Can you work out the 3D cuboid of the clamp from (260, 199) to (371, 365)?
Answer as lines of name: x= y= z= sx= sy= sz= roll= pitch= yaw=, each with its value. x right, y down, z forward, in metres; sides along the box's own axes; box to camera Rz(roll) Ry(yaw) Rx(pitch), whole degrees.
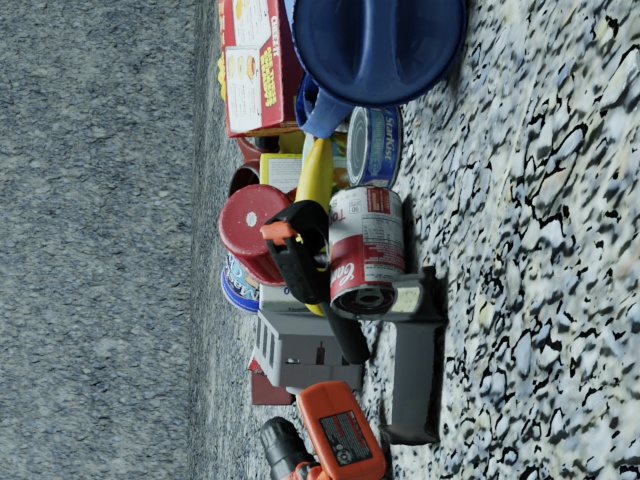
clamp: x=0.004 y=0.010 z=0.984 sx=0.209 sy=0.036 sz=0.164 roll=44 pitch=-137 yaw=-58

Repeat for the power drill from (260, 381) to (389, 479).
power drill: x=-0.002 y=0.216 z=1.029 sx=0.184 sy=0.057 sz=0.188 roll=61 pitch=153 yaw=32

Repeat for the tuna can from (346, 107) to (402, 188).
tuna can: x=0.050 y=-0.089 z=1.005 sx=0.086 sy=0.033 sz=0.086 roll=-177 pitch=90 yaw=-79

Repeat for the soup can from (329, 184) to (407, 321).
soup can: x=0.042 y=0.011 z=0.932 sx=0.069 sy=0.068 sz=0.102 roll=113 pitch=158 yaw=-60

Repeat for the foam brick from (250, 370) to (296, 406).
foam brick: x=-0.056 y=0.180 z=1.355 sx=0.078 sy=0.053 sz=0.051 roll=11 pitch=-102 yaw=-84

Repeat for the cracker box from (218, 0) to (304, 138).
cracker box: x=-0.045 y=-0.197 z=1.129 sx=0.214 sy=0.072 sz=0.164 roll=-178 pitch=84 yaw=-70

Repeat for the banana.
banana: x=-0.002 y=0.000 z=1.072 sx=0.069 sy=0.037 sz=0.198 roll=-48 pitch=-42 yaw=-59

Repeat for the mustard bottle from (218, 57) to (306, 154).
mustard bottle: x=-0.078 y=-0.166 z=1.387 sx=0.192 sy=0.058 sz=0.096 roll=55 pitch=167 yaw=20

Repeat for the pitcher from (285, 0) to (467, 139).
pitcher: x=0.026 y=-0.190 z=0.907 sx=0.243 sy=0.149 sz=0.145 roll=-109 pitch=-1 yaw=-71

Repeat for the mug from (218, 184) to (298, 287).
mug: x=-0.046 y=-0.015 z=1.107 sx=0.093 sy=0.117 sz=0.081 roll=52 pitch=-179 yaw=27

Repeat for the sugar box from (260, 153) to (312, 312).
sugar box: x=-0.021 y=-0.008 z=1.182 sx=0.048 sy=0.093 sz=0.176 roll=102 pitch=168 yaw=-71

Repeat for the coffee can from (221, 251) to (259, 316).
coffee can: x=-0.071 y=0.022 z=1.405 sx=0.140 sy=0.102 sz=0.103 roll=110 pitch=160 yaw=-55

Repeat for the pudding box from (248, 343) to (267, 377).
pudding box: x=-0.048 y=0.099 z=1.297 sx=0.090 sy=0.039 sz=0.113 roll=117 pitch=172 yaw=-54
